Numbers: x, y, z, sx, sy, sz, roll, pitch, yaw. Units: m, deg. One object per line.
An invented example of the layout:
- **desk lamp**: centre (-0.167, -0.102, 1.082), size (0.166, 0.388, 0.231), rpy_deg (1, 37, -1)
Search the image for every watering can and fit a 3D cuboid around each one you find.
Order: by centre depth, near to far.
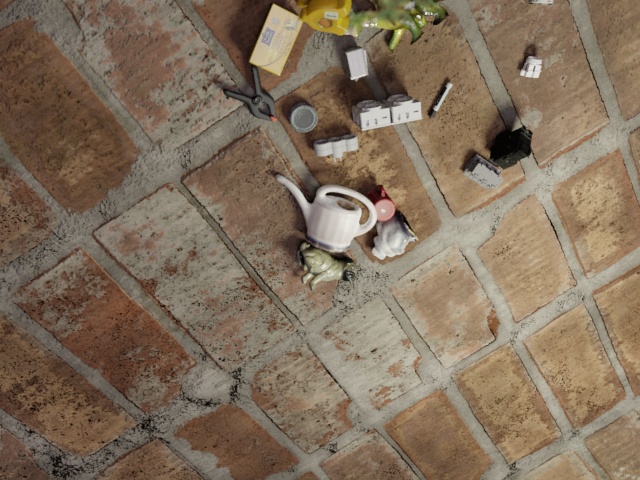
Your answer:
- **watering can**: centre (0.005, -0.083, 1.657), size (0.348, 0.106, 0.220), rpy_deg (16, 116, 0)

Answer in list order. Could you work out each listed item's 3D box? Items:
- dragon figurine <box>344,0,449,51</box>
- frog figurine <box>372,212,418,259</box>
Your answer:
- **dragon figurine**: centre (0.236, -0.690, 1.438), size (0.409, 0.124, 0.240), rpy_deg (-40, 108, 5)
- **frog figurine**: centre (0.231, -0.008, 1.732), size (0.158, 0.123, 0.138), rpy_deg (-35, 84, 15)
